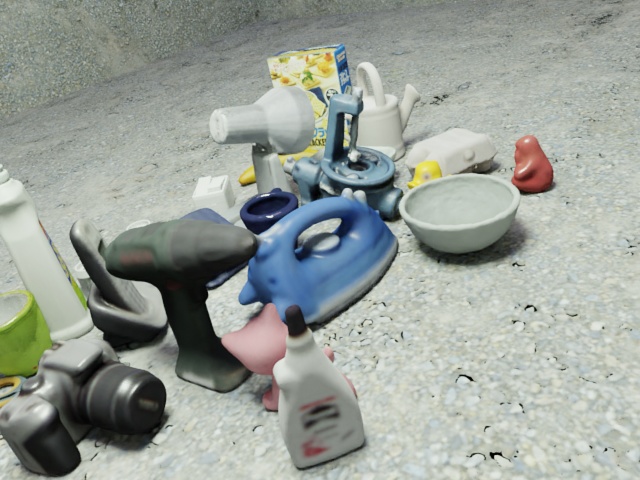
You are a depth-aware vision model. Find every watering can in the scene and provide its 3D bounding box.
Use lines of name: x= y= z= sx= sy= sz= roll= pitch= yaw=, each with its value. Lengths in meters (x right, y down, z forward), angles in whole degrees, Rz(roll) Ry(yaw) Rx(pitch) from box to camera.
watering can: x=0.114 y=-0.259 z=1.141 sx=0.173 sy=0.194 sz=0.100 roll=-30 pitch=33 yaw=-28

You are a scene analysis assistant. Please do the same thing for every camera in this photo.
camera: x=-0.249 y=0.171 z=0.619 sx=0.136 sy=0.101 sz=0.143 roll=4 pitch=33 yaw=28

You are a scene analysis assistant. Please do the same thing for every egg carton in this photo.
egg carton: x=0.234 y=-0.146 z=1.021 sx=0.150 sy=0.069 sz=0.107 roll=-24 pitch=31 yaw=-19

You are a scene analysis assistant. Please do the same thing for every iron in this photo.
iron: x=0.007 y=0.003 z=0.773 sx=0.259 sy=0.142 sz=0.118 roll=-32 pitch=34 yaw=-31

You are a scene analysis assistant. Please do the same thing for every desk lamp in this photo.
desk lamp: x=-0.100 y=-0.147 z=1.007 sx=0.204 sy=0.214 sz=0.117 roll=-33 pitch=34 yaw=-32

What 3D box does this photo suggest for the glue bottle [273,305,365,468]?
glue bottle: x=-0.009 y=0.130 z=0.520 sx=0.078 sy=0.173 sz=0.037 roll=-20 pitch=30 yaw=-12

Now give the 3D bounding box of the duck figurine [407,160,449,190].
duck figurine: x=0.180 y=-0.088 z=0.922 sx=0.105 sy=0.086 sz=0.077 roll=-28 pitch=32 yaw=-26

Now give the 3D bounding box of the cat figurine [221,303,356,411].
cat figurine: x=-0.035 y=0.123 z=0.600 sx=0.127 sy=0.118 sz=0.067 roll=7 pitch=34 yaw=32

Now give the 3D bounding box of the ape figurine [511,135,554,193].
ape figurine: x=0.335 y=-0.125 z=0.920 sx=0.078 sy=0.092 sz=0.075 roll=-34 pitch=35 yaw=-33

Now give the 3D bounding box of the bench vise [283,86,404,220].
bench vise: x=0.023 y=-0.133 z=0.926 sx=0.207 sy=0.220 sz=0.121 roll=-4 pitch=30 yaw=16

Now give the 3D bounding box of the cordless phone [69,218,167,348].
cordless phone: x=-0.277 y=0.039 z=0.778 sx=0.094 sy=0.185 sz=0.147 roll=-17 pitch=29 yaw=-8

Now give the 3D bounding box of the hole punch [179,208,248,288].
hole punch: x=-0.172 y=0.008 z=0.889 sx=0.100 sy=0.091 sz=0.109 roll=11 pitch=37 yaw=37

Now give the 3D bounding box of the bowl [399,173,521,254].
bowl: x=0.201 y=-0.028 z=0.820 sx=0.167 sy=0.075 sz=0.167 roll=-10 pitch=29 yaw=6

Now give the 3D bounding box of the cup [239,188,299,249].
cup: x=-0.068 y=-0.023 z=0.897 sx=0.091 sy=0.095 sz=0.118 roll=-8 pitch=29 yaw=10

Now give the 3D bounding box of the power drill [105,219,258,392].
power drill: x=-0.140 y=0.066 z=0.650 sx=0.228 sy=0.209 sz=0.076 roll=7 pitch=35 yaw=32
